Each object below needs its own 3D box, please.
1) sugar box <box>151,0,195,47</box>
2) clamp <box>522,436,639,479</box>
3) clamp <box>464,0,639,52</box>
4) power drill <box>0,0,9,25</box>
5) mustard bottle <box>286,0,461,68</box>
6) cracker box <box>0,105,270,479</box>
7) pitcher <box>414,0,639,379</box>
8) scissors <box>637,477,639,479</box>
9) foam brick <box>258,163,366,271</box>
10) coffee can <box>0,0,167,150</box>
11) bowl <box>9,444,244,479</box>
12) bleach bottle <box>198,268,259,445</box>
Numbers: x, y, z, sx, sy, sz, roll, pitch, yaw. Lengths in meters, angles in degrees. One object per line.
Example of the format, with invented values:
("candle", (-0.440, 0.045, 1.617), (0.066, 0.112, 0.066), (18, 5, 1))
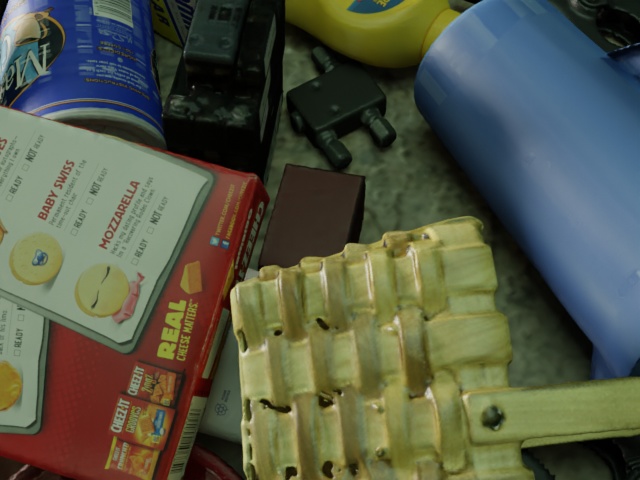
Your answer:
("sugar box", (-0.122, -0.195, 0.748), (0.176, 0.093, 0.048), (35, 66, 19))
("clamp", (0.174, 0.149, 0.577), (0.210, 0.036, 0.164), (19, 57, 9))
("clamp", (0.177, -0.161, 0.760), (0.120, 0.039, 0.171), (-28, 63, -14))
("power drill", (-0.249, -0.120, 0.666), (0.185, 0.057, 0.187), (16, 85, 39))
("mustard bottle", (0.029, -0.170, 0.749), (0.192, 0.058, 0.096), (32, 51, 19))
("cracker box", (-0.150, 0.021, 0.540), (0.214, 0.072, 0.164), (15, 83, 6))
("pitcher", (0.170, -0.045, 0.637), (0.149, 0.145, 0.243), (-26, 60, -16))
("scissors", (0.261, 0.100, 0.591), (0.096, 0.016, 0.201), (33, 50, 22))
("foam brick", (-0.004, 0.001, 0.657), (0.051, 0.053, 0.078), (11, 61, 6))
("coffee can", (-0.154, -0.103, 0.689), (0.102, 0.103, 0.140), (-8, 60, -5))
("bowl", (-0.101, 0.182, 0.548), (0.162, 0.055, 0.162), (0, 59, 0))
("bleach bottle", (-0.133, 0.033, 0.604), (0.251, 0.068, 0.102), (19, 87, 3))
